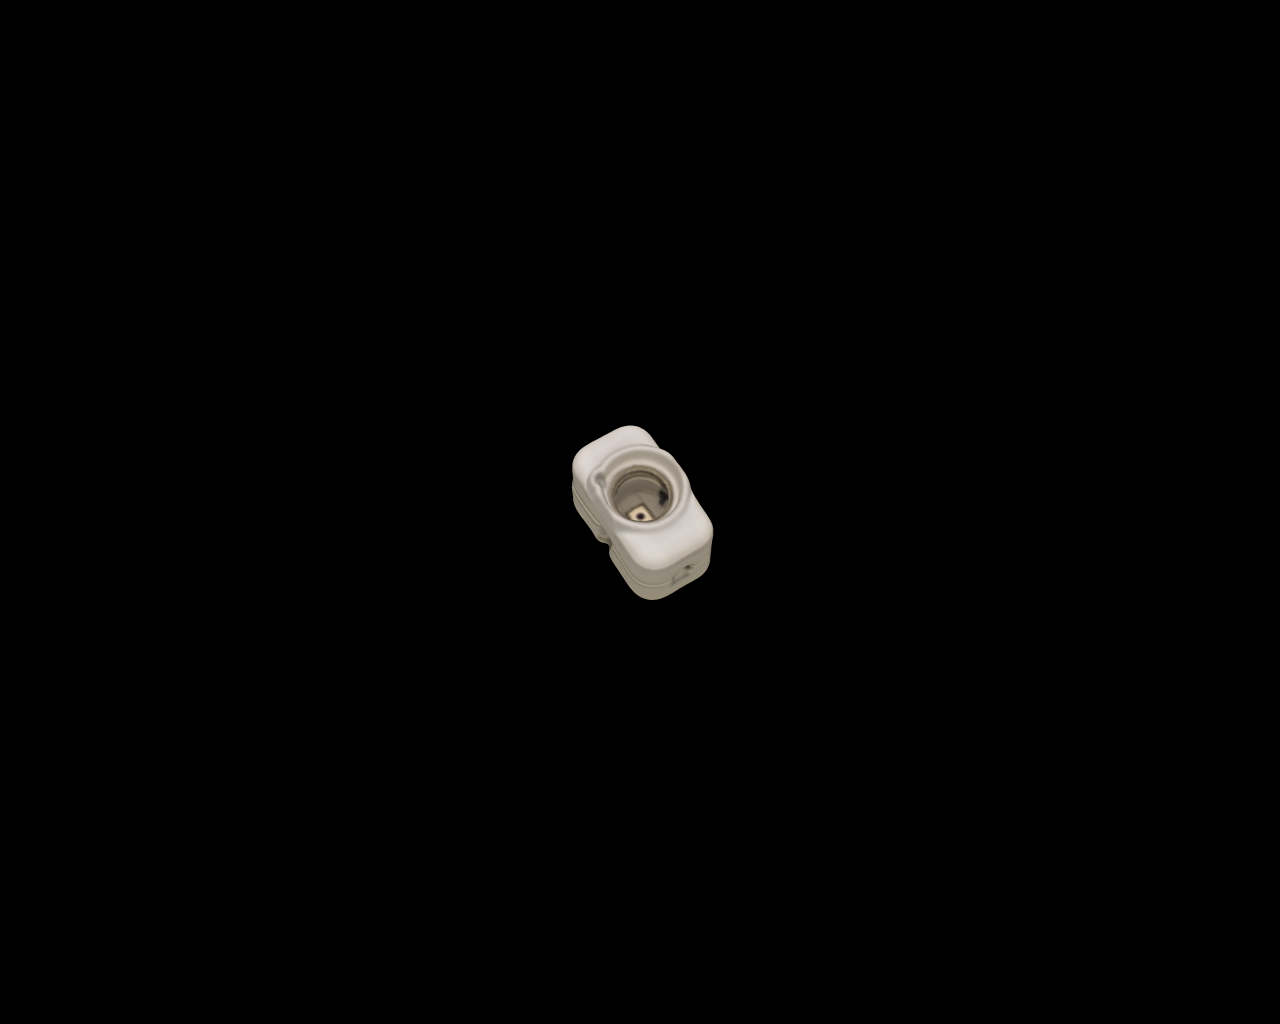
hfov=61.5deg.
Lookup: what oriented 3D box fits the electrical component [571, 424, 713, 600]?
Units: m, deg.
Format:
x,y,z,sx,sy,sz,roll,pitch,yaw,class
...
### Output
x,y,z,sx,sy,sz,roll,pitch,yaw,class
0.001,-0.003,0.650,0.054,0.095,0.059,-29,-24,-14,electrical component
